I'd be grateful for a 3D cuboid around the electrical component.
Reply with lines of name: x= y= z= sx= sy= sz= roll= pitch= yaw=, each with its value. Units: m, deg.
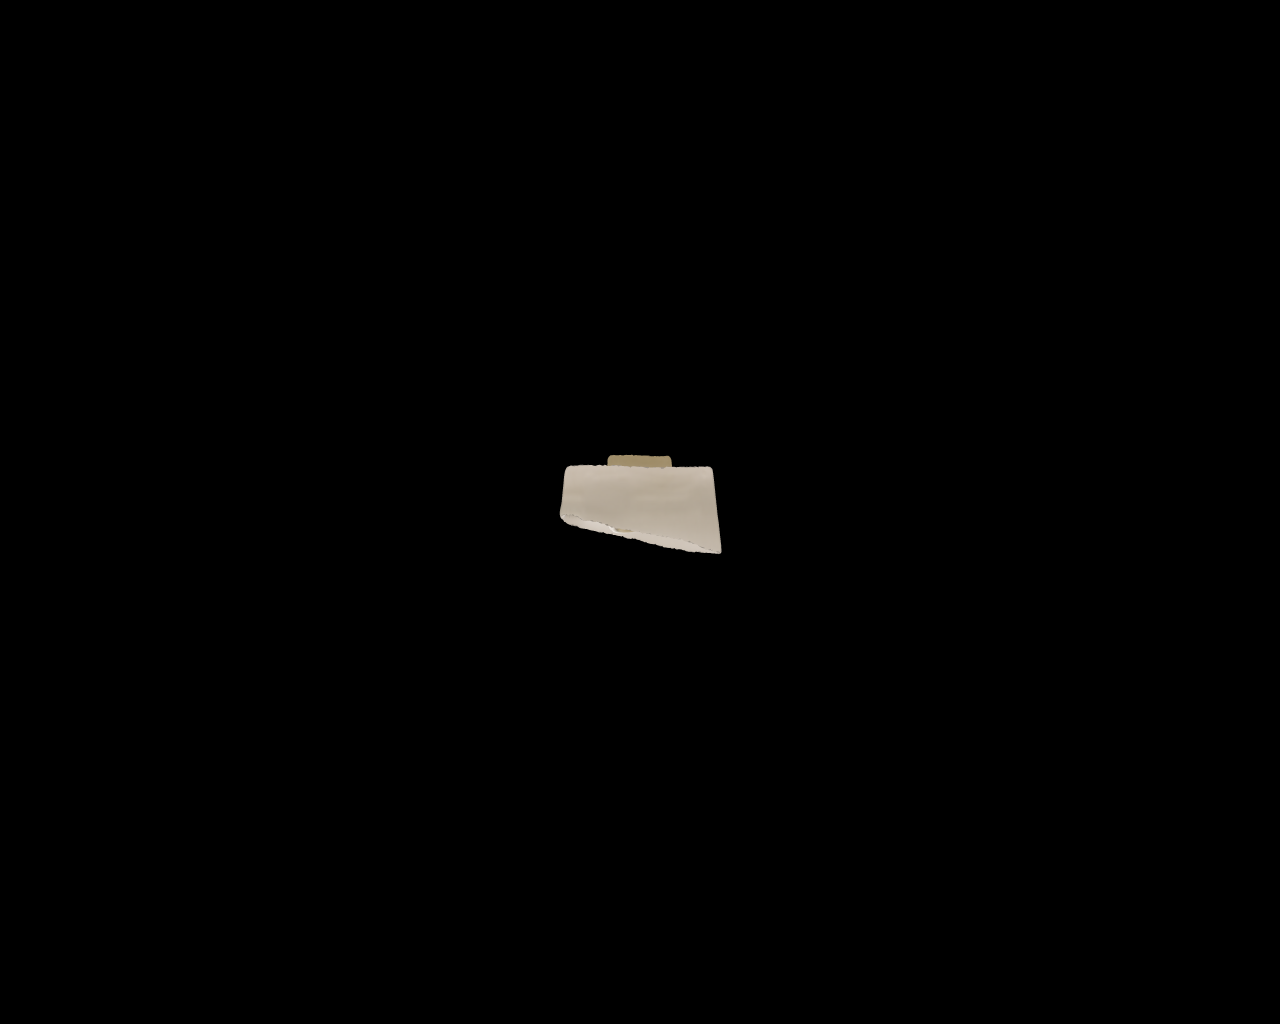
electrical component: x=0.001 y=-0.003 z=0.650 sx=0.099 sy=0.064 sz=0.099 roll=0 pitch=0 yaw=0
